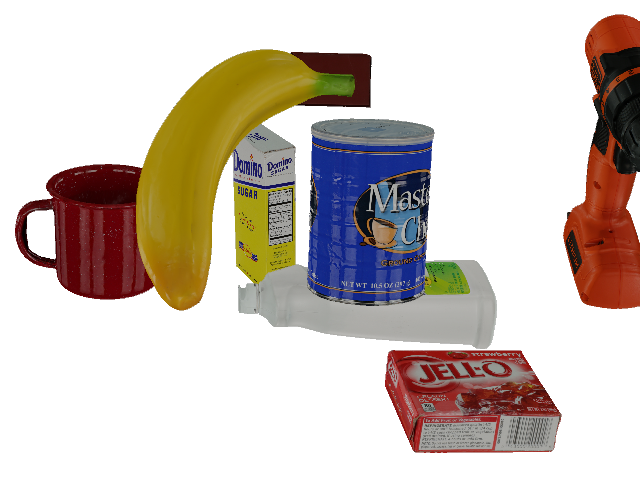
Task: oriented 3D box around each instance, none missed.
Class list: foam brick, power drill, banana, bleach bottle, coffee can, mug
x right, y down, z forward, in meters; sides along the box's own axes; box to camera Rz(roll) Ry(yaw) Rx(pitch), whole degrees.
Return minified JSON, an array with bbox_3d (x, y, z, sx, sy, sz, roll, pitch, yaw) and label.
[{"bbox_3d":[0.010,-0.159,1.055,0.078,0.051,0.053,1,12,-4],"label":"foam brick"},{"bbox_3d":[0.218,-0.045,0.762,0.057,0.188,0.184,2,36,4],"label":"power drill"},{"bbox_3d":[-0.048,-0.046,0.528,0.070,0.037,0.197,18,46,15],"label":"banana"},{"bbox_3d":[0.043,0.063,1.079,0.250,0.068,0.102,0,28,-7],"label":"bleach bottle"},{"bbox_3d":[0.041,-0.027,0.904,0.103,0.140,0.103,2,15,-1],"label":"coffee can"},{"bbox_3d":[-0.176,-0.006,0.827,0.117,0.081,0.093,-3,24,-17],"label":"mug"}]

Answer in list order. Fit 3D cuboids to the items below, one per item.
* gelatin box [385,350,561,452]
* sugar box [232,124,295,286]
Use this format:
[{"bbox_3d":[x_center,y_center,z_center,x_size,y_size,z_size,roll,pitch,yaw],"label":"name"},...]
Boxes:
[{"bbox_3d":[0.089,0.095,0.642,0.089,0.030,0.073,2,24,-11],"label":"gelatin box"},{"bbox_3d":[-0.065,-0.035,1.222,0.048,0.176,0.093,-14,27,-24],"label":"sugar box"}]
